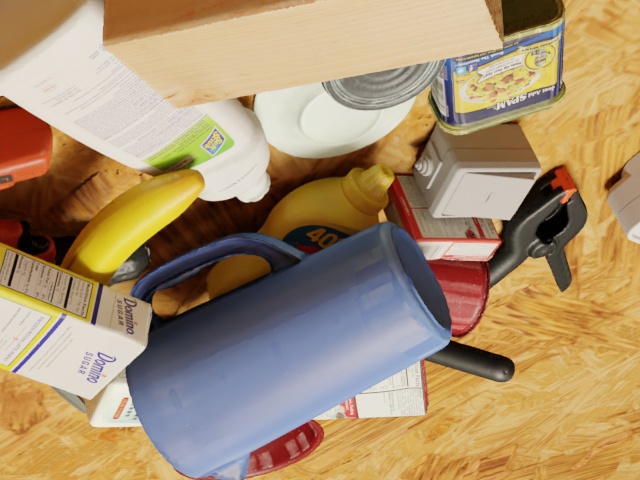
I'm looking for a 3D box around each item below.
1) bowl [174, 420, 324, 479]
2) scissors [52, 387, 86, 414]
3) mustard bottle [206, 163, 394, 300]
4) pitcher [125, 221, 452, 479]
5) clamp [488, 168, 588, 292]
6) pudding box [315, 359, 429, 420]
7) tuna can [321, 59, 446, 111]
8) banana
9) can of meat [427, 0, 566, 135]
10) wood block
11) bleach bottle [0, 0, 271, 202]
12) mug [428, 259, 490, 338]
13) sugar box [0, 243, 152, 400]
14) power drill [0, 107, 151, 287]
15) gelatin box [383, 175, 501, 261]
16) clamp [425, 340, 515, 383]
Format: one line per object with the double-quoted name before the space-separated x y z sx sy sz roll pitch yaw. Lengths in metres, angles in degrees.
"bowl" -0.079 0.198 1.124 0.162 0.055 0.162 -10 149 -7
"scissors" -0.240 0.108 0.972 0.096 0.016 0.201 -29 144 15
"mustard bottle" -0.006 0.001 0.898 0.096 0.058 0.192 23 128 -33
"pitcher" -0.029 0.074 0.846 0.243 0.145 0.149 -28 140 16
"clamp" 0.195 0.003 1.009 0.120 0.039 0.171 -16 141 -14
"pudding box" 0.039 0.119 0.957 0.113 0.039 0.090 -4 130 5
"tuna can" 0.037 -0.123 0.679 0.086 0.034 0.086 -11 144 -9
"banana" -0.151 0.013 0.780 0.069 0.037 0.198 1 140 -34
"can of meat" 0.128 -0.134 0.779 0.102 0.057 0.084 -17 143 -2
"wood block" -0.008 -0.148 0.604 0.206 0.090 0.090 -8 161 20
"bleach bottle" -0.116 -0.086 0.730 0.103 0.068 0.250 -30 146 15
"mug" 0.099 0.029 0.964 0.081 0.093 0.117 8 120 -26
"sugar box" -0.217 0.049 0.749 0.176 0.048 0.093 24 136 -27
"power drill" -0.221 -0.012 0.784 0.184 0.057 0.188 -13 144 -13
"gelatin box" 0.101 -0.019 0.907 0.089 0.073 0.030 1 141 -26
"clamp" 0.071 0.092 1.012 0.209 0.165 0.036 16 89 -29
